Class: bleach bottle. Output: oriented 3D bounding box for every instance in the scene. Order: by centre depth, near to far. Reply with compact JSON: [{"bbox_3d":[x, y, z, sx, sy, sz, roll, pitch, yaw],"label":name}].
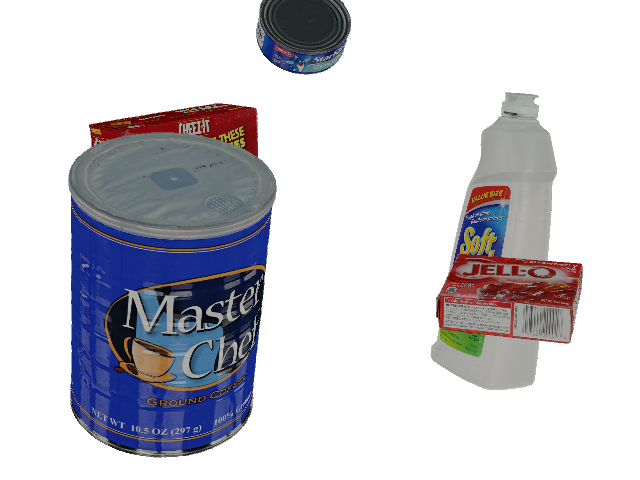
[{"bbox_3d":[0.156,-0.003,0.932,0.068,0.251,0.103,-2,14,-28],"label":"bleach bottle"}]

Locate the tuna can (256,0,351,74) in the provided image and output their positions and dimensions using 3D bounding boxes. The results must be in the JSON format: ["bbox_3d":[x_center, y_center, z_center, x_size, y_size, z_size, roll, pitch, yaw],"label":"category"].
[{"bbox_3d":[-0.017,-0.196,0.993,0.086,0.086,0.034,0,-31,-12],"label":"tuna can"}]

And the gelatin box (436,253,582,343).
[{"bbox_3d":[0.129,0.037,0.724,0.089,0.030,0.073,5,23,17],"label":"gelatin box"}]

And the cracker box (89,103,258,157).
[{"bbox_3d":[-0.140,-0.019,1.057,0.072,0.214,0.163,13,21,41],"label":"cracker box"}]

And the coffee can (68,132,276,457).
[{"bbox_3d":[-0.081,0.027,0.565,0.102,0.140,0.103,6,30,-3],"label":"coffee can"}]
